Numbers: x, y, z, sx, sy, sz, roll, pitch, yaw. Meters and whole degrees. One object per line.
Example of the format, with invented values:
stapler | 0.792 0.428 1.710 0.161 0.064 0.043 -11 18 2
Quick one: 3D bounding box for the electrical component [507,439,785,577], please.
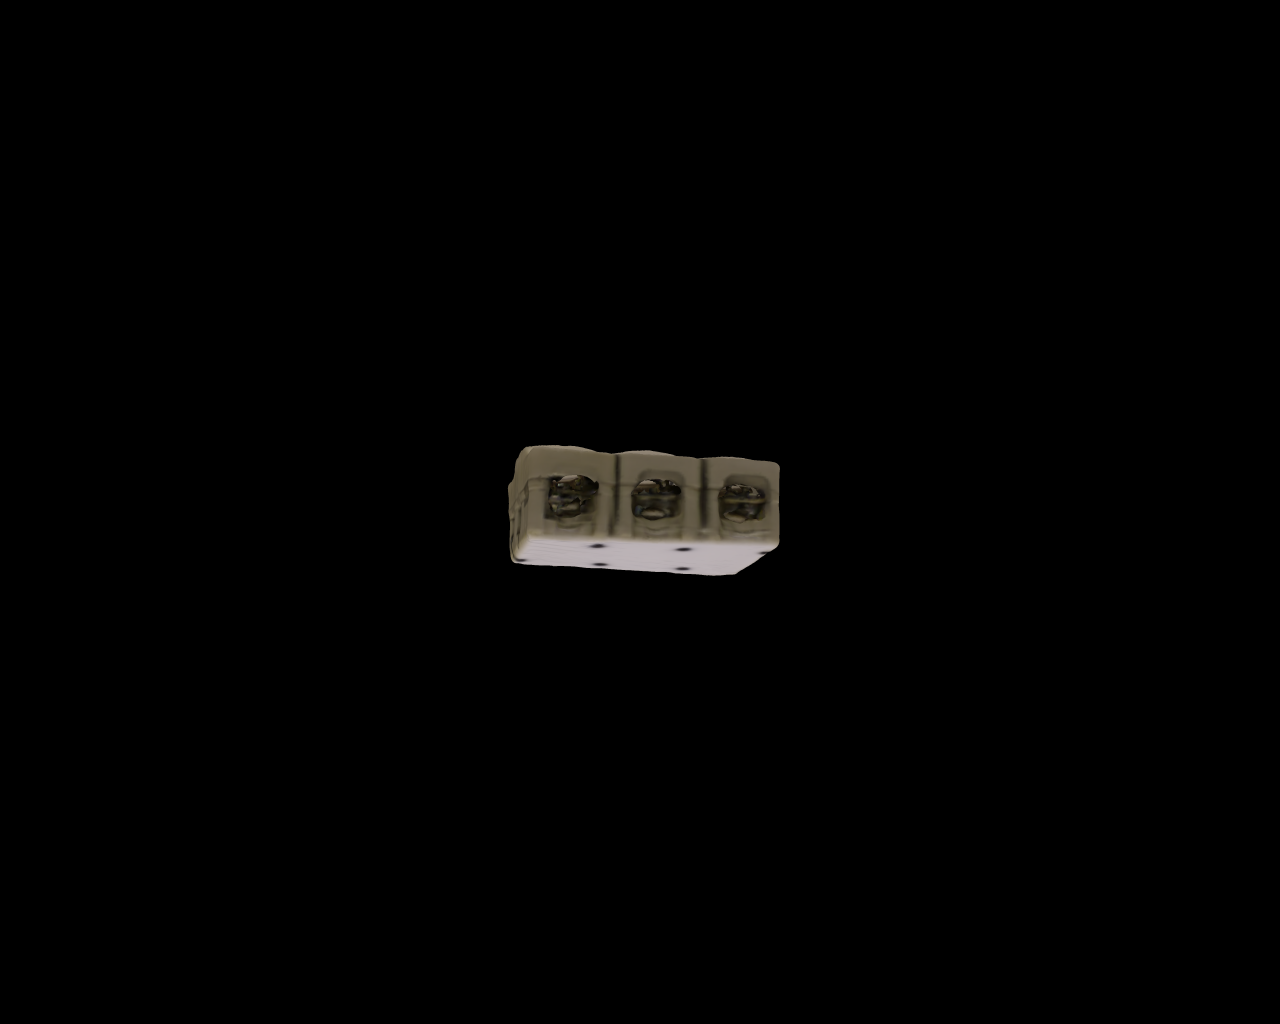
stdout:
electrical component | 0.001 -0.003 0.650 0.150 0.062 0.089 4 -15 -14
